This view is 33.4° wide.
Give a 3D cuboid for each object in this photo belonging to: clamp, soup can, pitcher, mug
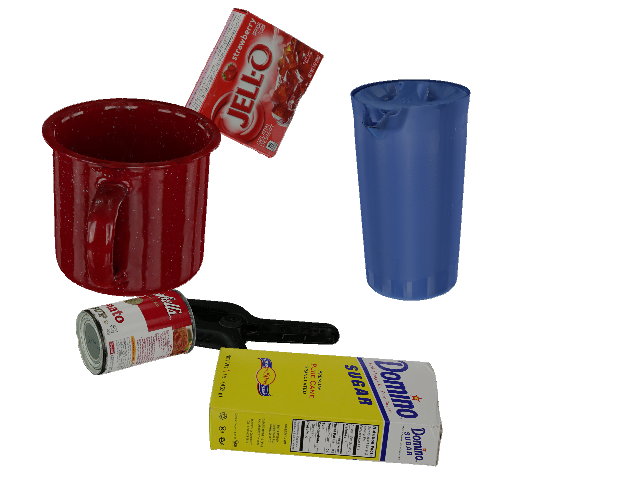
[{"bbox_3d":[-0.105,0.113,1.262,0.210,0.036,0.164,15,23,26],"label":"clamp"},{"bbox_3d":[-0.186,0.092,1.076,0.102,0.068,0.069,-12,7,-34],"label":"soup can"},{"bbox_3d":[0.111,-0.063,1.237,0.149,0.243,0.145,-6,22,-8],"label":"pitcher"},{"bbox_3d":[-0.103,-0.017,0.568,0.093,0.081,0.117,6,28,-1],"label":"mug"}]

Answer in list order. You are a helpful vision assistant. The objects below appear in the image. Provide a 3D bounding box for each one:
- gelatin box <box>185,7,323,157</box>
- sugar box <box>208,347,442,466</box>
[{"bbox_3d":[-0.050,-0.117,0.796,0.073,0.089,0.030,24,5,-33],"label":"gelatin box"},{"bbox_3d":[0.004,0.128,0.839,0.176,0.048,0.093,2,26,0],"label":"sugar box"}]
